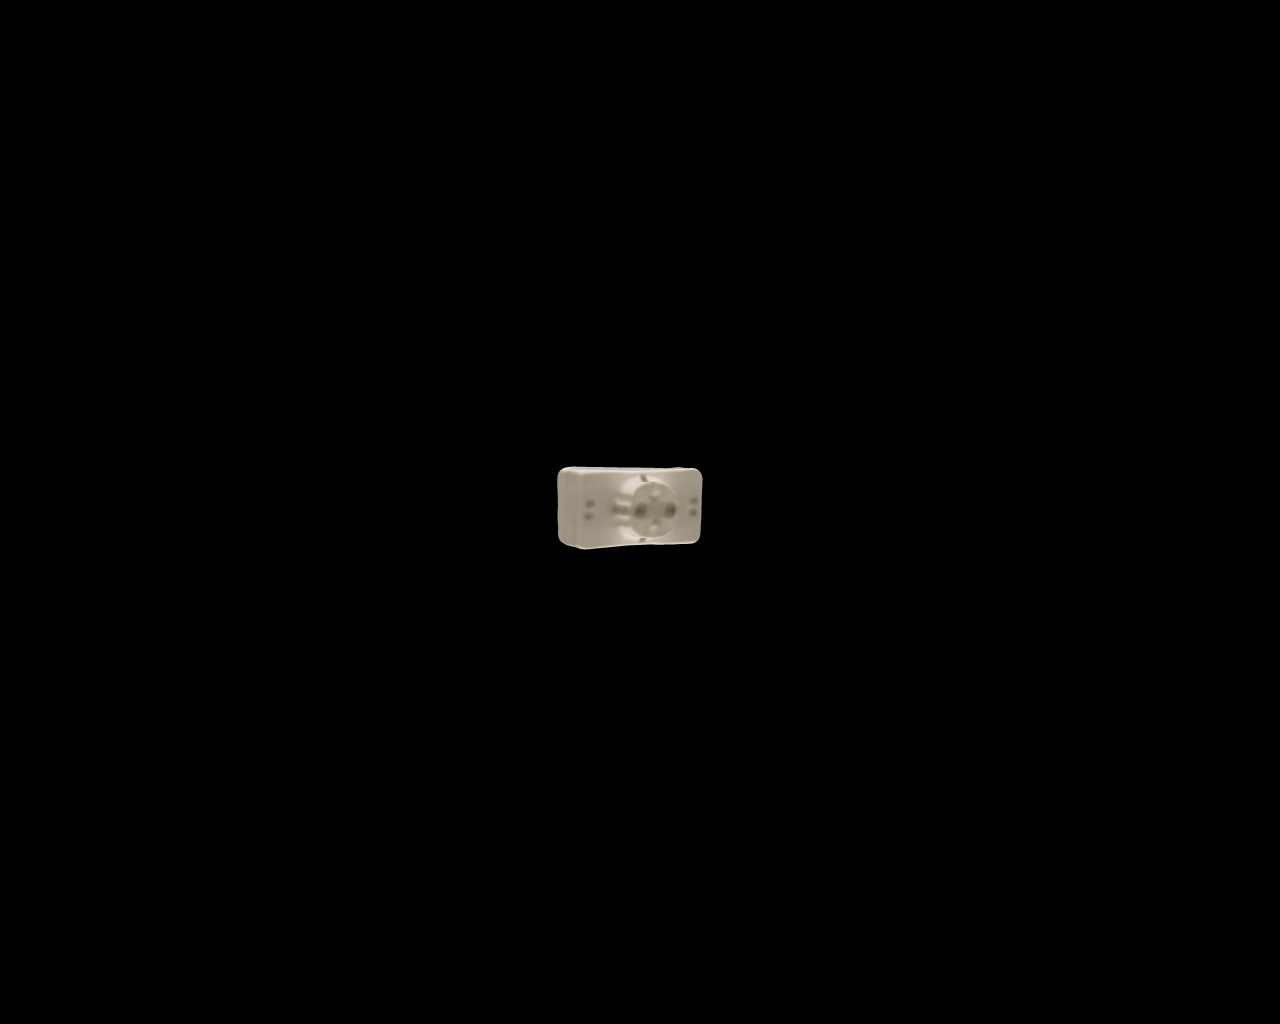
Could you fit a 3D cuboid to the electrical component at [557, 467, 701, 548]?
[{"bbox_3d":[0.001,-0.003,0.650,0.083,0.047,0.075,-2,4,-23],"label":"electrical component"}]
